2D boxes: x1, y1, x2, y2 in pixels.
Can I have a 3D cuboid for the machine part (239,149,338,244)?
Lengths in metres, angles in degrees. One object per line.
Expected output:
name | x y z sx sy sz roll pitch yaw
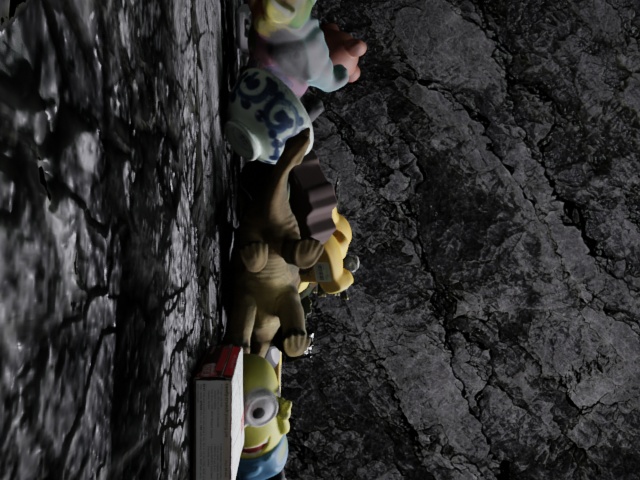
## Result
machine part | -0.052 -0.057 0.791 0.180 0.056 0.179 25 -55 41

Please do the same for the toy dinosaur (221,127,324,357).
toy dinosaur | -0.071 0.059 0.693 0.199 0.105 0.470 -99 -159 -51

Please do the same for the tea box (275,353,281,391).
tea box | -0.110 0.266 1.053 0.098 0.068 0.169 107 -15 -76

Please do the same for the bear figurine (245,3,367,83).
bear figurine | -0.025 -0.331 0.882 0.120 0.196 0.132 91 -1 -76

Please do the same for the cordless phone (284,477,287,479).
cordless phone | -0.103 0.351 0.851 0.146 0.089 0.184 94 -21 -47

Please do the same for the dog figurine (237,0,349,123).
dog figurine | -0.061 -0.236 0.665 0.191 0.109 0.219 -47 158 4

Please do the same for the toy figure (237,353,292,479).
toy figure | -0.080 0.213 0.619 0.089 0.082 0.179 42 -34 47

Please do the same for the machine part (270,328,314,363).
machine part | -0.050 0.132 0.791 0.139 0.039 0.084 32 -75 64

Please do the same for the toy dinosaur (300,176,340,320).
toy dinosaur | -0.045 0.061 1.096 0.404 0.131 0.192 121 -34 -50

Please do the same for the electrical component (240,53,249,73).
electrical component | -0.110 -0.229 0.815 0.093 0.021 0.063 94 -4 -47

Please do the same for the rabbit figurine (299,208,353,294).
rabbit figurine | -0.002 -0.003 0.935 0.173 0.122 0.162 -39 115 -57

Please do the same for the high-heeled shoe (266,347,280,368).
high-heeled shoe | -0.115 0.151 0.907 0.145 0.086 0.248 -58 153 -18

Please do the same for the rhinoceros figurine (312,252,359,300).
rhinoceros figurine | 0.033 0.072 1.160 0.190 0.073 0.112 153 -54 -75
